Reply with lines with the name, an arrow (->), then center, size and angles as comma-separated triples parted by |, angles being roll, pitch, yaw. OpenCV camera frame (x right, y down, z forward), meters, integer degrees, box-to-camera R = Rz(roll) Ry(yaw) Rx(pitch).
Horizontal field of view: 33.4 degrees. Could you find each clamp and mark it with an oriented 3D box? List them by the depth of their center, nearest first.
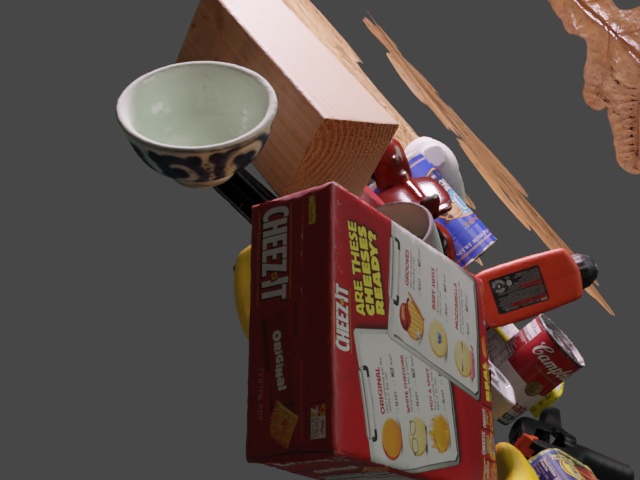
clamp -> -0.026, -0.001, 0.900 | 0.209, 0.036, 0.165 | 28, 24, -47
clamp -> 0.250, 0.216, 1.082 | 0.120, 0.039, 0.171 | 30, 14, 29

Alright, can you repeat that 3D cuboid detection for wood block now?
wood block -> -0.035, -0.131, 0.961 | 0.090, 0.090, 0.206 | -2, 42, -42

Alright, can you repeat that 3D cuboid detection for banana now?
banana -> 0.156, 0.209, 0.876 | 0.070, 0.037, 0.197 | 52, 15, 12

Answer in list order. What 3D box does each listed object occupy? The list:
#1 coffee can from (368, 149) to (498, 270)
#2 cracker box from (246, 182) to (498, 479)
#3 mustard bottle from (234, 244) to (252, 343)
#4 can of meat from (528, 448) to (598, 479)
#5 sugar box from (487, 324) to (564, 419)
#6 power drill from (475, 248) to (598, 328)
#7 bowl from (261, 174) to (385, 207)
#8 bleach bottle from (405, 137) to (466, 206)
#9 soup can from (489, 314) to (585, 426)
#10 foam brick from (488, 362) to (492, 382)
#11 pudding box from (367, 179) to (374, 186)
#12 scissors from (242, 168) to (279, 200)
coffee can -> 0.120, -0.019, 1.231 | 0.140, 0.103, 0.102 | 49, 15, 6
cracker box -> 0.039, 0.078, 0.697 | 0.213, 0.072, 0.164 | 29, 54, -51
mustard bottle -> 0.016, 0.068, 0.797 | 0.191, 0.058, 0.096 | 30, 33, -51
can of meat -> 0.231, 0.243, 0.965 | 0.102, 0.057, 0.084 | 35, 16, -42
sugar box -> 0.207, 0.119, 1.238 | 0.176, 0.048, 0.093 | 46, 14, 7
power drill -> 0.213, 0.051, 1.098 | 0.187, 0.184, 0.057 | 73, -2, -82
bowl -> 0.016, -0.039, 1.033 | 0.162, 0.055, 0.162 | 41, 7, -7
bleach bottle -> 0.149, -0.072, 1.377 | 0.102, 0.068, 0.251 | 49, -3, 10
soup can -> 0.209, 0.133, 1.091 | 0.068, 0.102, 0.068 | 44, 16, -16
foam brick -> 0.108, 0.122, 0.863 | 0.053, 0.051, 0.078 | -106, -172, -54
pudding box -> 0.022, -0.120, 1.341 | 0.113, 0.039, 0.090 | 53, 15, 13
scissors -> -0.006, 0.001, 0.989 | 0.201, 0.016, 0.096 | 38, 15, -32
